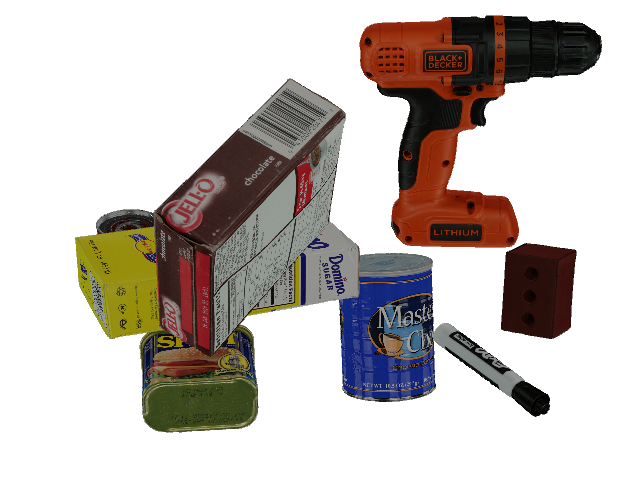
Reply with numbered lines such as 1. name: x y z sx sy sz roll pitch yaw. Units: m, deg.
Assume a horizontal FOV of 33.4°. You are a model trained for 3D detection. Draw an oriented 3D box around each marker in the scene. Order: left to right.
1. marker: 0.128 0.097 0.803 0.020 0.020 0.121 0 23 -34

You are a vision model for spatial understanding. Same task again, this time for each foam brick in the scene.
1. foam brick: 0.203 0.046 0.994 0.053 0.078 0.051 9 16 31

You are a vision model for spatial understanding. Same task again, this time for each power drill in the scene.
1. power drill: 0.125 -0.088 0.854 0.184 0.188 0.057 1 27 7

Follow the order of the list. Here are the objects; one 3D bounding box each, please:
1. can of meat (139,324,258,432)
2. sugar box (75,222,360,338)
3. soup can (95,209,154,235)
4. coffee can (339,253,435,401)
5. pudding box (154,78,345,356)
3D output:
1. can of meat: -0.104 0.119 0.918 0.102 0.057 0.084 -3 27 -7
2. sugar box: -0.071 0.017 0.731 0.176 0.048 0.093 -11 25 -21
3. soup can: -0.197 0.028 1.109 0.068 0.102 0.068 2 26 -1
4. coffee can: 0.071 0.091 1.149 0.103 0.140 0.103 -3 9 0
5. pudding box: -0.034 -0.011 0.525 0.039 0.113 0.090 32 -35 16
